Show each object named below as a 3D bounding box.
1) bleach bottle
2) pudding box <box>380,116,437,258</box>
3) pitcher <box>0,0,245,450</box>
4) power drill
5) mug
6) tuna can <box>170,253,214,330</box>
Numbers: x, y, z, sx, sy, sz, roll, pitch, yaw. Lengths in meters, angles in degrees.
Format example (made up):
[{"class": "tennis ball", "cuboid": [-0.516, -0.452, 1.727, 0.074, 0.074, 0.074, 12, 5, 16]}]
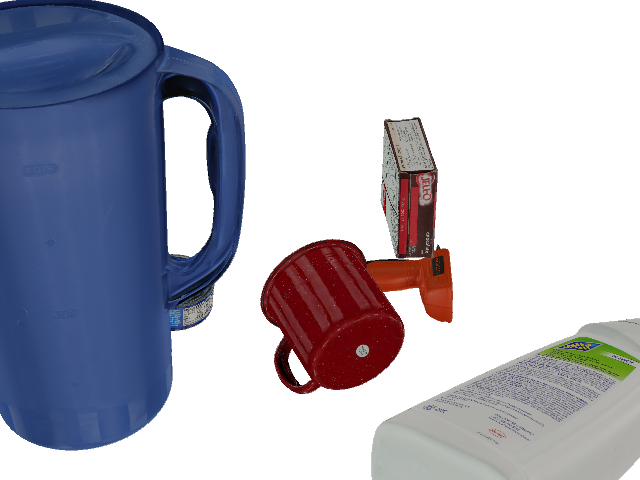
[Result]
[{"class": "bleach bottle", "cuboid": [0.148, 0.098, 0.604, 0.250, 0.068, 0.103, -19, 27, -39]}, {"class": "pudding box", "cuboid": [0.081, -0.050, 0.976, 0.039, 0.090, 0.113, -3, 31, -5]}, {"class": "pitcher", "cuboid": [-0.134, -0.002, 0.597, 0.149, 0.243, 0.144, 29, 44, 35]}, {"class": "power drill", "cuboid": [0.058, 0.058, 1.234, 0.187, 0.057, 0.184, 1, 28, 5]}, {"class": "mug", "cuboid": [0.005, 0.069, 0.824, 0.093, 0.117, 0.082, 21, 24, -43]}, {"class": "tuna can", "cuboid": [-0.148, 0.051, 1.050, 0.086, 0.034, 0.086, 5, 34, -4]}]
